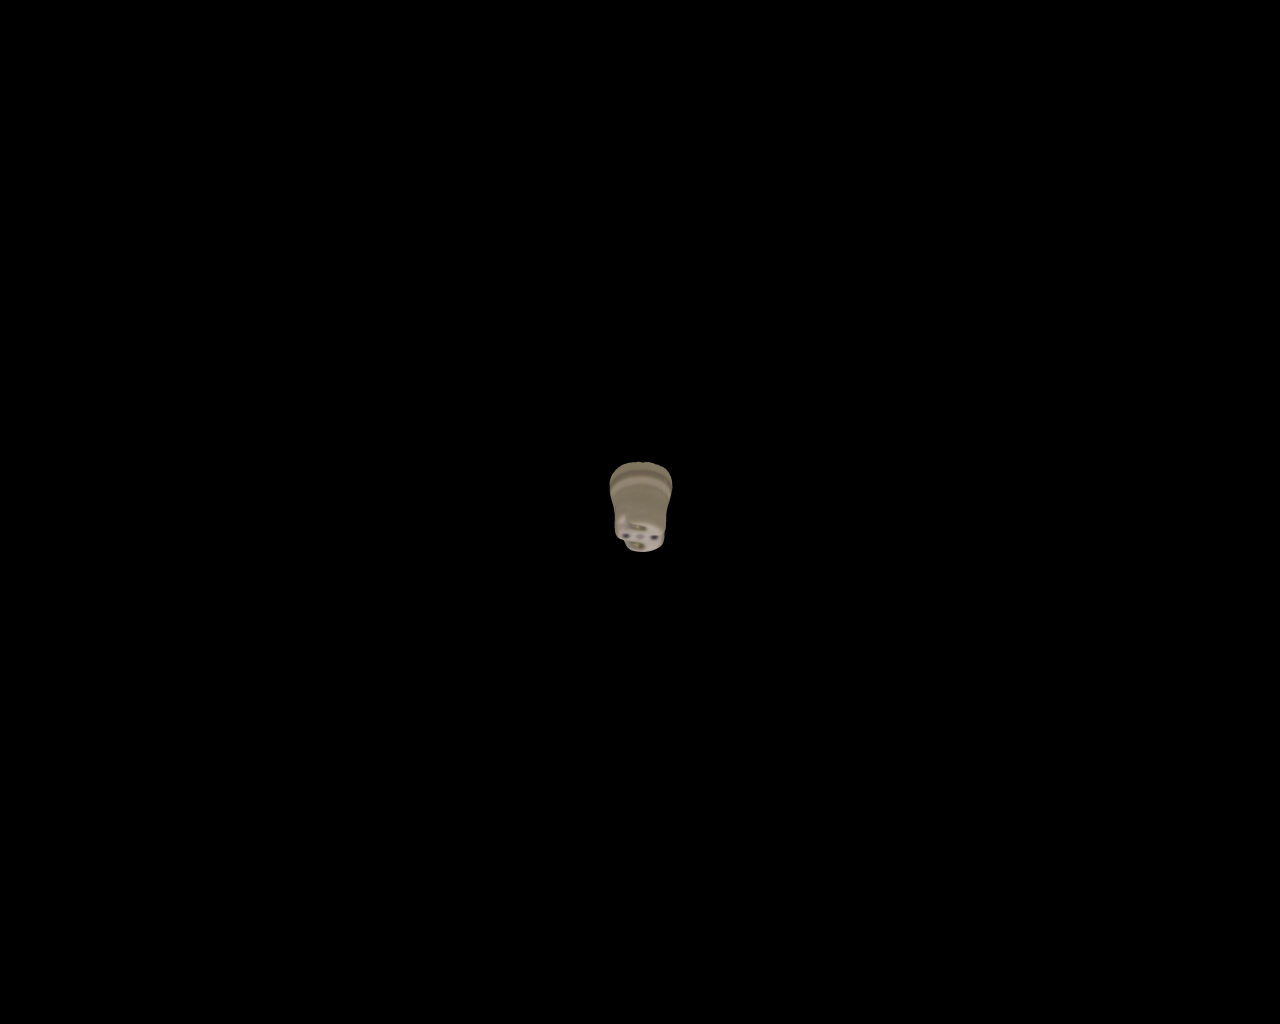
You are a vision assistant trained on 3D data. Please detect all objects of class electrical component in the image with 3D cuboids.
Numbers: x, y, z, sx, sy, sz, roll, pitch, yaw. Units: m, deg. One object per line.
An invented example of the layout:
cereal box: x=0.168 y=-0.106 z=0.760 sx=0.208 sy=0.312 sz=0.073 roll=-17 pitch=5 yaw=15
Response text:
electrical component: x=0.001 y=-0.003 z=0.650 sx=0.040 sy=0.046 sz=0.040 roll=0 pitch=-37 yaw=0
